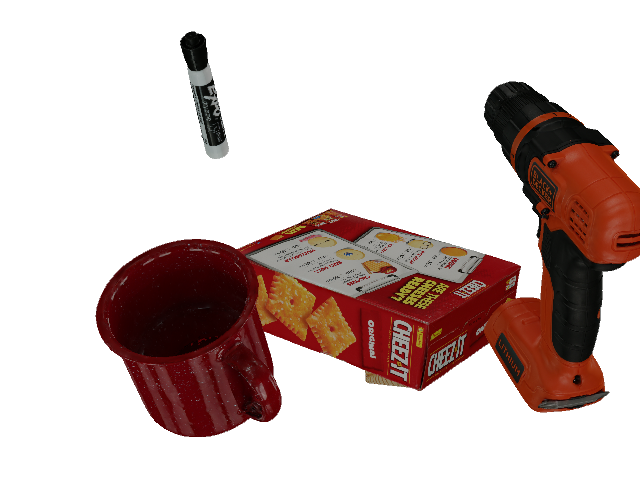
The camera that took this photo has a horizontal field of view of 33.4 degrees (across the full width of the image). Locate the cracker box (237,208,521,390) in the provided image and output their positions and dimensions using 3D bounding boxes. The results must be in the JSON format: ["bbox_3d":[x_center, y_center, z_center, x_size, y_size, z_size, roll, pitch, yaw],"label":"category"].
[{"bbox_3d":[0.044,0.046,0.954,0.214,0.072,0.163,18,26,33],"label":"cracker box"}]

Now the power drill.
[{"bbox_3d":[0.150,0.005,0.713,0.057,0.188,0.184,-9,35,-11],"label":"power drill"}]

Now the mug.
[{"bbox_3d":[-0.065,0.065,0.614,0.117,0.081,0.093,28,57,34],"label":"mug"}]

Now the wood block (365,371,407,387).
[{"bbox_3d":[0.134,0.135,1.597,0.091,0.090,0.205,4,19,15],"label":"wood block"}]

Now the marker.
[{"bbox_3d":[-0.088,-0.110,0.814,0.020,0.020,0.121,0,-39,6],"label":"marker"}]
